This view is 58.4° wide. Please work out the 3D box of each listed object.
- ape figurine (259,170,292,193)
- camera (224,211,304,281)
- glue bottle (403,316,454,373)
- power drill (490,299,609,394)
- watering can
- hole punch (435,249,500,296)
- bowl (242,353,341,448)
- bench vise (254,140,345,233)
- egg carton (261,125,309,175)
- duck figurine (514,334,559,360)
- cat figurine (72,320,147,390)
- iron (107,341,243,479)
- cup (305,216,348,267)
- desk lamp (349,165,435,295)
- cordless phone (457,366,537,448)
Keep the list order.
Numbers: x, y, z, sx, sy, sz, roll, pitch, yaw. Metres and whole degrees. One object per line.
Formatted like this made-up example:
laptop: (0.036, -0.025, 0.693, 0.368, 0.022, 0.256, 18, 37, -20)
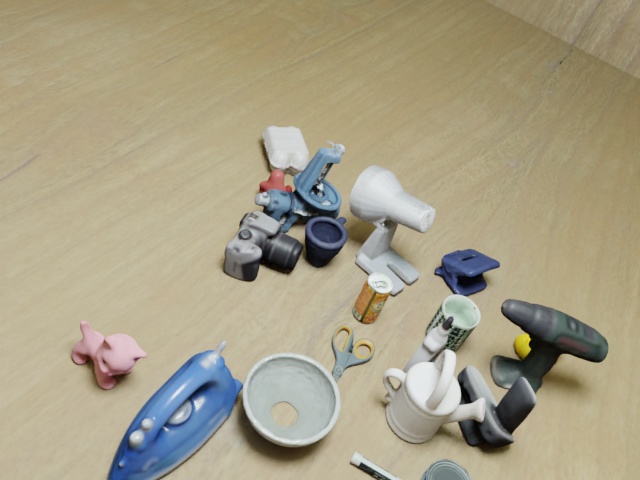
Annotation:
ape figurine: (-0.101, -0.123, 1.320, 0.078, 0.092, 0.076, 21, 44, 1)
camera: (-0.110, 0.014, 1.180, 0.136, 0.101, 0.143, 23, 44, 3)
glue bottle: (0.210, 0.196, 1.067, 0.037, 0.173, 0.078, 40, 48, 20)
power drill: (0.417, 0.208, 1.103, 0.230, 0.208, 0.075, 14, 45, -6)
watering can: (0.197, 0.262, 0.984, 0.173, 0.194, 0.101, 9, 45, -11)
hole punch: (0.333, 0.060, 1.299, 0.109, 0.091, 0.101, -15, 54, -30)
bowl: (-0.053, 0.279, 0.965, 0.167, 0.075, 0.167, 10, 45, -10)
bench vise: (-0.028, -0.107, 1.240, 0.208, 0.220, 0.121, -26, 60, -36)
egg carton: (-0.087, -0.227, 1.441, 0.107, 0.069, 0.150, -2, 49, -21)
duck figurine: (0.469, 0.214, 1.203, 0.104, 0.086, 0.077, 12, 45, -8)
cat figurine: (-0.343, 0.178, 0.929, 0.127, 0.118, 0.067, 35, 46, 15)
iron: (-0.225, 0.264, 0.871, 0.118, 0.141, 0.259, 33, 46, 13)
cup: (0.011, 0.004, 1.236, 0.091, 0.095, 0.118, 35, 46, 14)
desk lamp: (0.151, -0.029, 1.232, 0.203, 0.213, 0.118, 42, 49, 21)
cordless phone: (0.317, 0.274, 1.021, 0.094, 0.185, 0.147, -6, 50, -24)
